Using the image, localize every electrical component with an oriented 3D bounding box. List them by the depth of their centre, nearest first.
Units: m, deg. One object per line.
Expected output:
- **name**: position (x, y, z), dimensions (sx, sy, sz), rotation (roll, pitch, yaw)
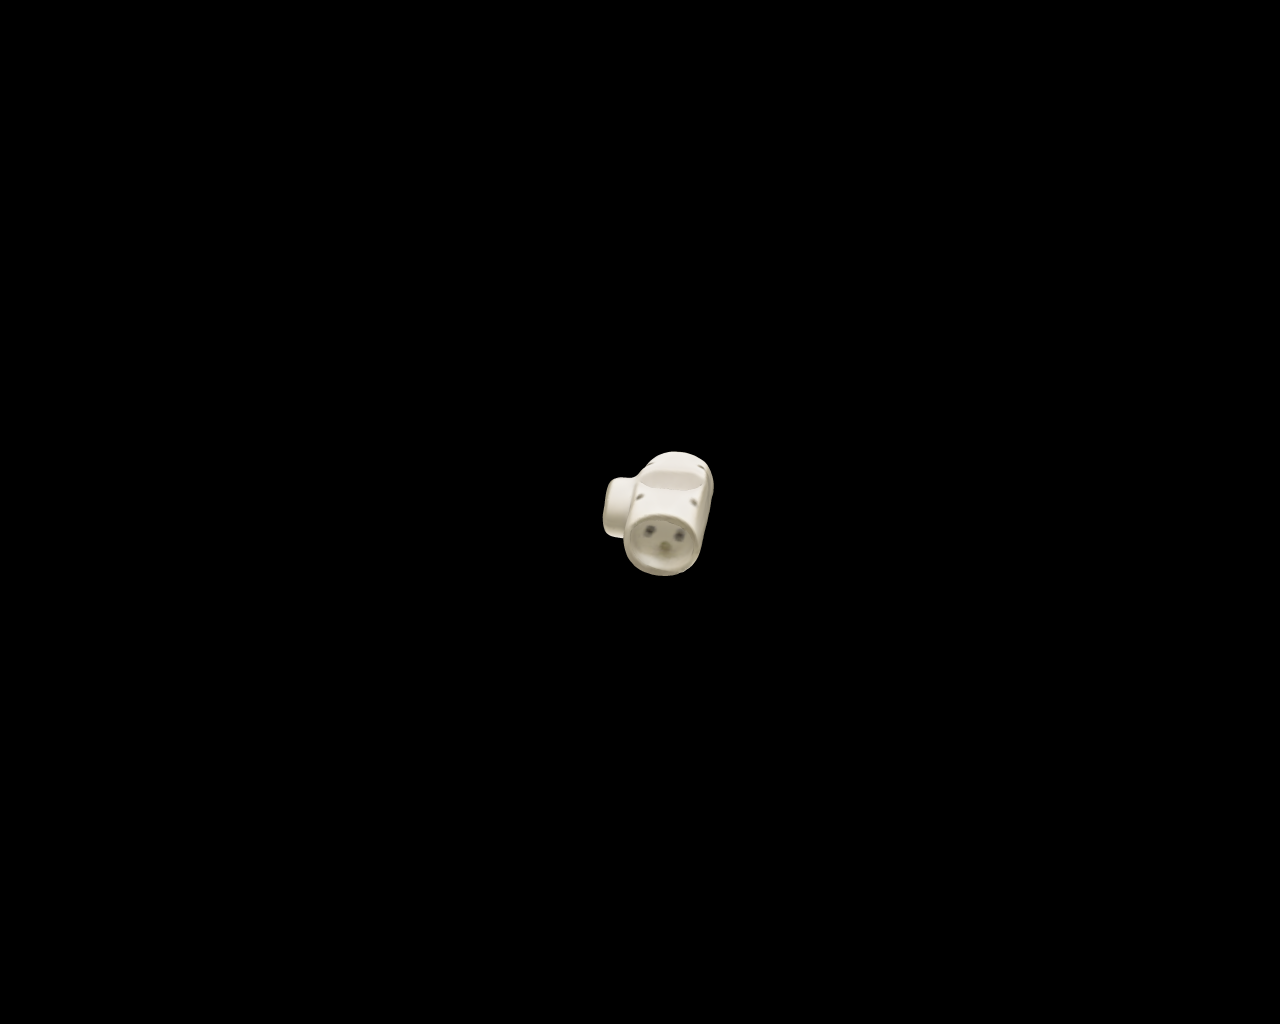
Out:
- **electrical component**: position (0.001, -0.003, 0.650), dimensions (0.079, 0.043, 0.077), rotation (6, 33, 9)
